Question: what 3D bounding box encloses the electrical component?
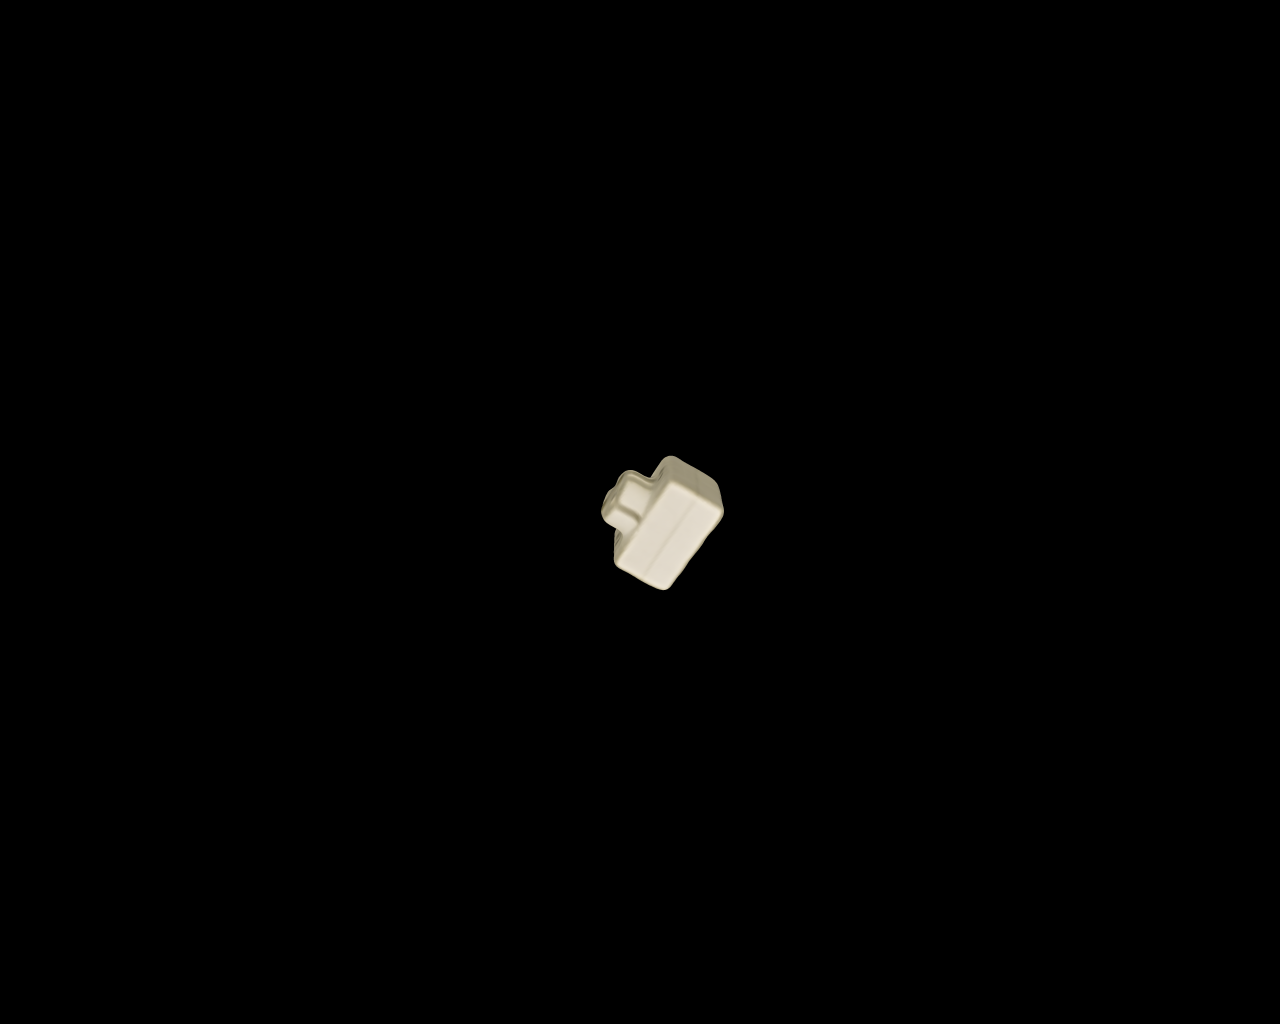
[{"bbox_3d":[0.001,-0.003,0.650,0.077,0.065,0.047,30,20,-12],"label":"electrical component"}]
